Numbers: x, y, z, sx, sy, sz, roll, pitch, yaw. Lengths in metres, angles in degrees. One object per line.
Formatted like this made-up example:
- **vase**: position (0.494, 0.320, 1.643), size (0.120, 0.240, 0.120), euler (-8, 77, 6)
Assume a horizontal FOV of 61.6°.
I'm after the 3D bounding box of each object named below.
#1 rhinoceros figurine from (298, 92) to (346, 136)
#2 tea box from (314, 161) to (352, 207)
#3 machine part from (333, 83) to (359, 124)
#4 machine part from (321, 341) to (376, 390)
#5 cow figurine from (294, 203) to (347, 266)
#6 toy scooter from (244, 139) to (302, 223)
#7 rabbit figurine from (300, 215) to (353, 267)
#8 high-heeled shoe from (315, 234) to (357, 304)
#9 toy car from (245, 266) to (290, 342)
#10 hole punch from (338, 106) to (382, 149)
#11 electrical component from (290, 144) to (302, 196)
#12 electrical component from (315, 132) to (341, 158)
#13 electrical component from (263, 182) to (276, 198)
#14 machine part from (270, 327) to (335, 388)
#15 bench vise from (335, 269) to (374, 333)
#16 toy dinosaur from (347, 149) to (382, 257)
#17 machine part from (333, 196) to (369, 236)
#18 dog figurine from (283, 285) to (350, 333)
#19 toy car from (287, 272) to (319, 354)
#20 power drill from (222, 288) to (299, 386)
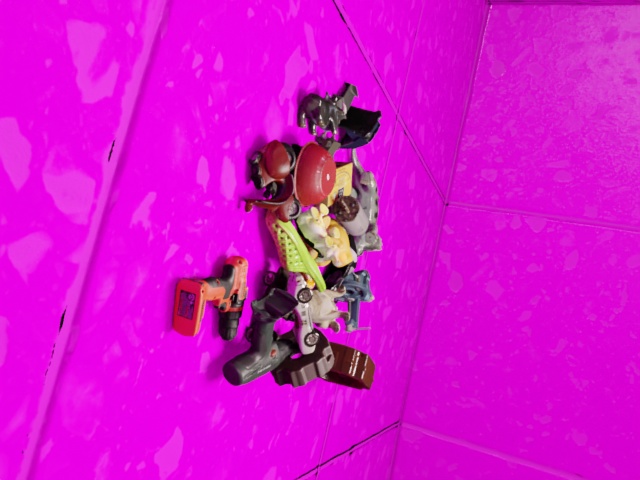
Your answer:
- **rhinoceros figurine**: position (0.007, -0.322, 1.368), size (0.190, 0.073, 0.112), euler (-7, 95, -65)
- **tea box**: position (0.029, -0.159, 1.485), size (0.169, 0.068, 0.098), euler (-37, 132, -60)
- **machine part**: position (0.068, -0.392, 1.517), size (0.139, 0.039, 0.084), euler (-59, 145, -37)
- **machine part**: position (0.058, 0.374, 1.613), size (0.201, 0.201, 0.087), euler (62, 41, -56)
- **cow figurine**: position (-0.003, -0.002, 1.343), size (0.068, 0.098, 0.167), euler (-36, 103, -50)
- **toy scooter**: position (-0.111, -0.120, 1.158), size (0.135, 0.075, 0.183), euler (-16, 103, -35)
- **rabbit figurine**: position (-0.002, 0.009, 1.438), size (0.173, 0.122, 0.162), euler (-17, 113, -44)
- **high-heeled shoe**: position (0.033, 0.096, 1.597), size (0.145, 0.086, 0.248), euler (12, 89, -55)
- **toy car**: position (-0.122, 0.160, 1.285), size (0.089, 0.053, 0.202), euler (22, 83, -56)
- **hole punch**: position (0.112, -0.319, 1.564), size (0.092, 0.116, 0.142), euler (89, 24, -44)
- **electrical component**: position (-0.038, -0.160, 1.342), size (0.115, 0.058, 0.134), euler (17, 84, -65)
- **electrical component**: position (0.021, -0.256, 1.462), size (0.078, 0.045, 0.102), euler (-57, 162, 22)
- **electrical component**: position (-0.104, -0.130, 1.240), size (0.063, 0.021, 0.094), euler (56, 48, -58)
- **machine part**: position (-0.054, 0.285, 1.338), size (0.179, 0.180, 0.055), euler (-52, 137, -49)
- **bench vise**: position (0.105, 0.194, 1.727), size (0.223, 0.129, 0.241), euler (57, 29, -49)
- **toy dinosaur**: position (0.138, -0.111, 1.718), size (0.192, 0.131, 0.404), euler (-30, 124, -77)
- **machine part**: position (0.089, -0.065, 1.510), size (0.243, 0.079, 0.079), euler (47, 57, -71)
- **dog figurine**: position (-0.038, 0.188, 1.448), size (0.172, 0.190, 0.121), euler (120, -36, -51)
- **toy car**: position (-0.043, 0.172, 1.269), size (0.074, 0.056, 0.201), euler (-129, -151, -67)
- **power drill**: position (-0.114, 0.210, 1.191), size (0.232, 0.086, 0.207), euler (-25, 145, -52)
